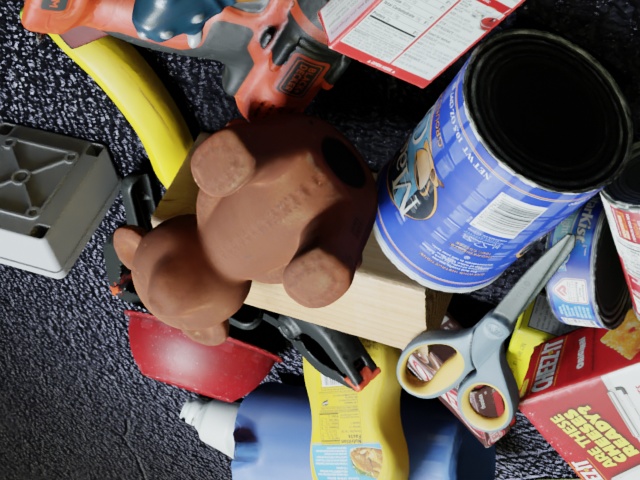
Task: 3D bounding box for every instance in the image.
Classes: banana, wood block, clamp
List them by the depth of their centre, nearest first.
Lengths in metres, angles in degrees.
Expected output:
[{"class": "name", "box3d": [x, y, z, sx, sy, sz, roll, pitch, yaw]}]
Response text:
[{"class": "banana", "box3d": [-0.134, -0.099, 0.779, 0.070, 0.037, 0.197, 20, 153, 46]}, {"class": "wood block", "box3d": [-0.005, 0.002, 0.783, 0.206, 0.090, 0.090, 14, 148, 17]}, {"class": "clamp", "box3d": [-0.022, 0.066, 0.907, 0.171, 0.039, 0.120, 48, 162, 12]}, {"class": "clamp", "box3d": [-0.149, 0.016, 0.948, 0.164, 0.036, 0.210, 55, 151, -17]}]

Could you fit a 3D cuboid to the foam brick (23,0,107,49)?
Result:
[{"class": "foam brick", "box3d": [-0.156, -0.169, 0.668, 0.051, 0.053, 0.078, -9, 137, 44]}]

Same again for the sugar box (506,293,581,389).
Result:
[{"class": "sugar box", "box3d": [0.231, 0.103, 0.810, 0.176, 0.048, 0.093, 20, 149, 11]}]

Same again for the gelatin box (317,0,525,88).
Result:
[{"class": "gelatin box", "box3d": [0.055, -0.125, 0.552, 0.073, 0.030, 0.089, 14, 139, -40]}]

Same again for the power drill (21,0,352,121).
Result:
[{"class": "power drill", "box3d": [-0.060, -0.143, 0.592, 0.187, 0.057, 0.185, 18, 145, -18]}]

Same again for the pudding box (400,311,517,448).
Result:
[{"class": "pudding box", "box3d": [0.106, 0.101, 0.857, 0.114, 0.039, 0.090, 47, 166, 39]}]

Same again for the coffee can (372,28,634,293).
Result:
[{"class": "coffee can", "box3d": [0.101, -0.042, 0.626, 0.102, 0.102, 0.140, 28, 149, -5]}]

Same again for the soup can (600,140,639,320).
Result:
[{"class": "soup can", "box3d": [0.208, -0.002, 0.629, 0.069, 0.068, 0.102, 1, 133, 35]}]

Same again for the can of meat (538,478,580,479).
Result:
[{"class": "can of meat", "box3d": [0.258, 0.279, 1.053, 0.084, 0.057, 0.102, 44, 144, -24]}]

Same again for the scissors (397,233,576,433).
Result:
[{"class": "scissors", "box3d": [0.124, 0.070, 0.688, 0.096, 0.016, 0.202, 45, 139, -6]}]

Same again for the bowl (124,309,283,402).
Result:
[{"class": "bowl", "box3d": [-0.120, 0.117, 1.029, 0.162, 0.055, 0.162, 17, 169, 3]}]

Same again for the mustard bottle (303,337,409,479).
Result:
[{"class": "mustard bottle", "box3d": [0.033, 0.179, 0.935, 0.096, 0.191, 0.058, -10, 169, 39]}]

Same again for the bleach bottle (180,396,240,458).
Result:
[{"class": "bleach bottle", "box3d": [-0.042, 0.247, 1.217, 0.251, 0.068, 0.103, 24, 150, 7]}]

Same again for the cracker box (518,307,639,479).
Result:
[{"class": "cracker box", "box3d": [0.268, 0.111, 0.710, 0.214, 0.072, 0.164, -28, 111, 39]}]

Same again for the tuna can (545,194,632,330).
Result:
[{"class": "tuna can", "box3d": [0.173, 0.013, 0.674, 0.034, 0.086, 0.086, 5, 144, 34]}]

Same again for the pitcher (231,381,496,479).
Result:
[{"class": "pitcher", "box3d": [0.047, 0.211, 1.049, 0.243, 0.149, 0.145, -1, 126, 32]}]
